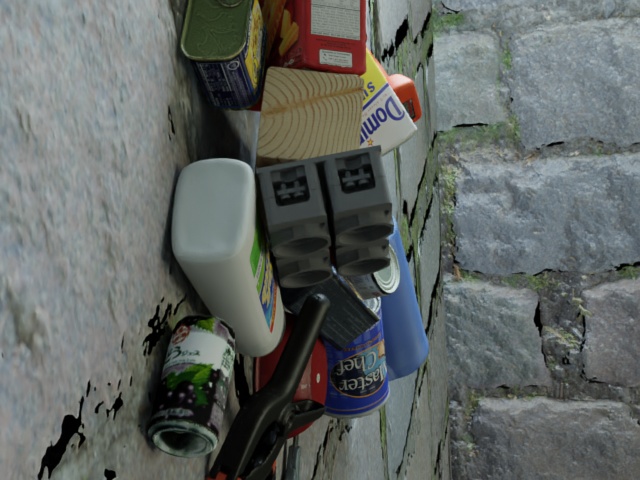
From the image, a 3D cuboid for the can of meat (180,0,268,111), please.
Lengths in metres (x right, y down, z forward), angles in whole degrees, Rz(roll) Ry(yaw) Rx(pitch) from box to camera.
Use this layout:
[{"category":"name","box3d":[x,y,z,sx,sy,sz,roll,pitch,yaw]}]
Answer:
[{"category":"can of meat","box3d":[-0.081,-0.177,0.944,0.084,0.057,0.102,72,21,-62]}]

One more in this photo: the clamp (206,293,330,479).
[{"category":"clamp","box3d":[-0.042,0.173,1.032,0.209,0.036,0.164,-55,153,-39]}]

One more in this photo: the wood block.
[{"category":"wood block","box3d":[-0.017,-0.075,1.030,0.206,0.091,0.090,104,-8,-70]}]

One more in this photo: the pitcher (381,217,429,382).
[{"category":"pitcher","box3d":[0.074,0.069,1.523,0.144,0.149,0.243,-32,130,-24]}]

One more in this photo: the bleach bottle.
[{"category":"bleach bottle","box3d":[-0.071,0.034,0.972,0.251,0.068,0.102,73,18,-61]}]

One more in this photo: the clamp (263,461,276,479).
[{"category":"clamp","box3d":[-0.066,0.282,1.032,0.171,0.039,0.120,-66,155,-63]}]

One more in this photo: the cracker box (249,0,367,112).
[{"category":"cracker box","box3d":[-0.019,-0.245,1.042,0.164,0.072,0.214,161,-70,-66]}]

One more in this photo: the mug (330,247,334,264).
[{"category":"mug","box3d":[-0.008,0.002,1.243,0.117,0.093,0.081,-51,-165,44]}]

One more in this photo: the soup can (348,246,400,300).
[{"category":"soup can","box3d":[0.036,0.042,1.288,0.068,0.102,0.068,25,58,-50]}]

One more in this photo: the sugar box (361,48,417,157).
[{"category":"sugar box","box3d":[0.020,-0.164,1.151,0.176,0.093,0.048,57,-16,3]}]

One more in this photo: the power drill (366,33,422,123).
[{"category":"power drill","box3d":[0.065,-0.248,1.457,0.188,0.057,0.184,60,0,29]}]

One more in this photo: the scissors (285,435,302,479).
[{"category":"scissors","box3d":[-0.028,0.268,1.263,0.096,0.016,0.201,75,21,-57]}]

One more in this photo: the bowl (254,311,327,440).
[{"category":"bowl","box3d":[-0.027,0.151,1.188,0.162,0.055,0.162,0,90,-78]}]

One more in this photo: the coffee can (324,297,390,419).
[{"category":"coffee can","box3d":[0.033,0.141,1.359,0.102,0.103,0.140,-69,156,-60]}]
